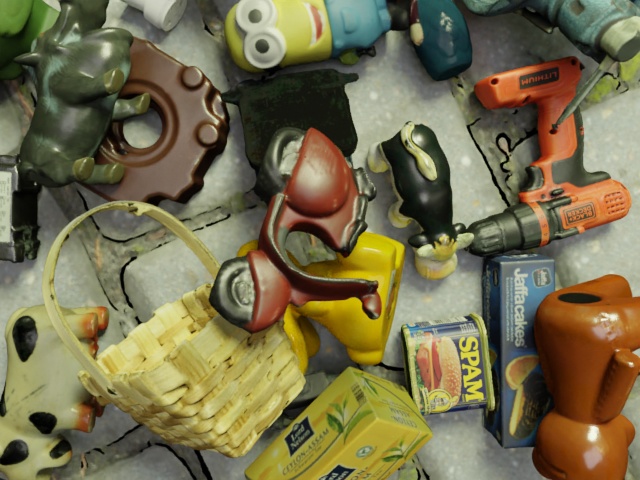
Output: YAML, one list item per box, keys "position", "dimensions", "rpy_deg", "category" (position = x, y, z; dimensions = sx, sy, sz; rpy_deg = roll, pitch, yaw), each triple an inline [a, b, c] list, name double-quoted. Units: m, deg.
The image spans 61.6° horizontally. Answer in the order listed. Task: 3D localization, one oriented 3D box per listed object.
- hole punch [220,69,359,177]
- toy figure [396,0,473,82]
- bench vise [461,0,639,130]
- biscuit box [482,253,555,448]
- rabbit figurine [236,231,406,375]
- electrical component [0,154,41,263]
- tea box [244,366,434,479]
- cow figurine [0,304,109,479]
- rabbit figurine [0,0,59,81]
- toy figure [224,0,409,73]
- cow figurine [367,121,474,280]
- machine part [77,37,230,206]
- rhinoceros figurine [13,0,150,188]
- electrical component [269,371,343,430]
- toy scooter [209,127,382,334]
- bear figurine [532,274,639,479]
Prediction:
- position: [-0.022, -0.107, 0.557]
  dimensions: [0.142, 0.092, 0.116]
  rpy_deg: [-11, 65, 1]
  category: "hole punch"
- position: [0.112, -0.245, 0.557]
  dimensions: [0.058, 0.064, 0.154]
  rpy_deg: [-20, 89, 37]
  category: "toy figure"
- position: [0.178, -0.240, 0.476]
  dimensions: [0.240, 0.129, 0.224]
  rpy_deg: [11, 55, -31]
  category: "bench vise"
- position: [0.215, 0.116, 0.582]
  dimensions: [0.063, 0.059, 0.202]
  rpy_deg: [-2, 93, -2]
  category: "biscuit box"
- position: [-0.008, 0.055, 0.560]
  dimensions: [0.173, 0.122, 0.162]
  rpy_deg: [13, 103, 11]
  category: "rabbit figurine"
- position: [-0.364, -0.036, 0.553]
  dimensions: [0.134, 0.058, 0.114]
  rpy_deg: [5, 91, -2]
  category: "electrical component"
- position: [0.017, 0.215, 0.542]
  dimensions: [0.098, 0.068, 0.169]
  rpy_deg: [28, 111, -39]
  category: "tea box"
- position: [-0.292, 0.162, 0.555]
  dimensions: [0.127, 0.085, 0.194]
  rpy_deg: [5, 94, -6]
  category: "cow figurine"
- position: [-0.349, -0.181, 0.513]
  dimensions: [0.159, 0.121, 0.170]
  rpy_deg: [28, 89, 3]
  category: "rabbit figurine"
- position: [-0.006, -0.215, 0.545]
  dimensions: [0.180, 0.089, 0.082]
  rpy_deg: [-16, 82, -10]
  category: "toy figure"
- position: [0.111, -0.037, 0.551]
  dimensions: [0.068, 0.098, 0.167]
  rpy_deg: [-22, 94, -7]
  category: "cow figurine"
- position: [-0.186, -0.116, 0.556]
  dimensions: [0.179, 0.056, 0.179]
  rpy_deg: [0, 94, -1]
  category: "machine part"
- position: [-0.223, -0.139, 0.496]
  dimensions: [0.112, 0.073, 0.190]
  rpy_deg: [15, 95, 10]
  category: "rhinoceros figurine"
- position: [-0.010, 0.171, 0.576]
  dimensions: [0.102, 0.078, 0.045]
  rpy_deg: [-11, 70, -7]
  category: "electrical component"
- position: [-0.001, -0.001, 0.447]
  dimensions: [0.135, 0.075, 0.184]
  rpy_deg: [19, 72, -4]
  category: "toy scooter"
- position: [0.266, 0.143, 0.500]
  dimensions: [0.132, 0.120, 0.195]
  rpy_deg: [-11, 97, -13]
  category: "bear figurine"
